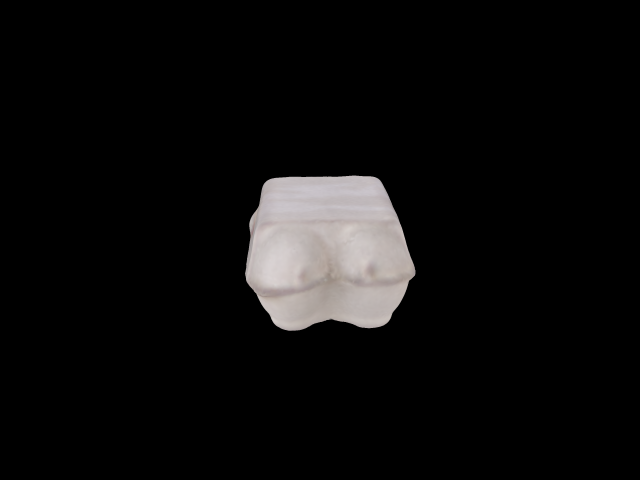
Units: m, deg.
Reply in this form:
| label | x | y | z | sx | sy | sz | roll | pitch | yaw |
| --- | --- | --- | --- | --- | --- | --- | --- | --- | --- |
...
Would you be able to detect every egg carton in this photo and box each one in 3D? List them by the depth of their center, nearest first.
| label | x | y | z | sx | sy | sz | roll | pitch | yaw |
| --- | --- | --- | --- | --- | --- | --- | --- | --- | --- |
| egg carton | 0.004 | 0.001 | 0.400 | 0.107 | 0.069 | 0.150 | -1 | 23 | -3 |
